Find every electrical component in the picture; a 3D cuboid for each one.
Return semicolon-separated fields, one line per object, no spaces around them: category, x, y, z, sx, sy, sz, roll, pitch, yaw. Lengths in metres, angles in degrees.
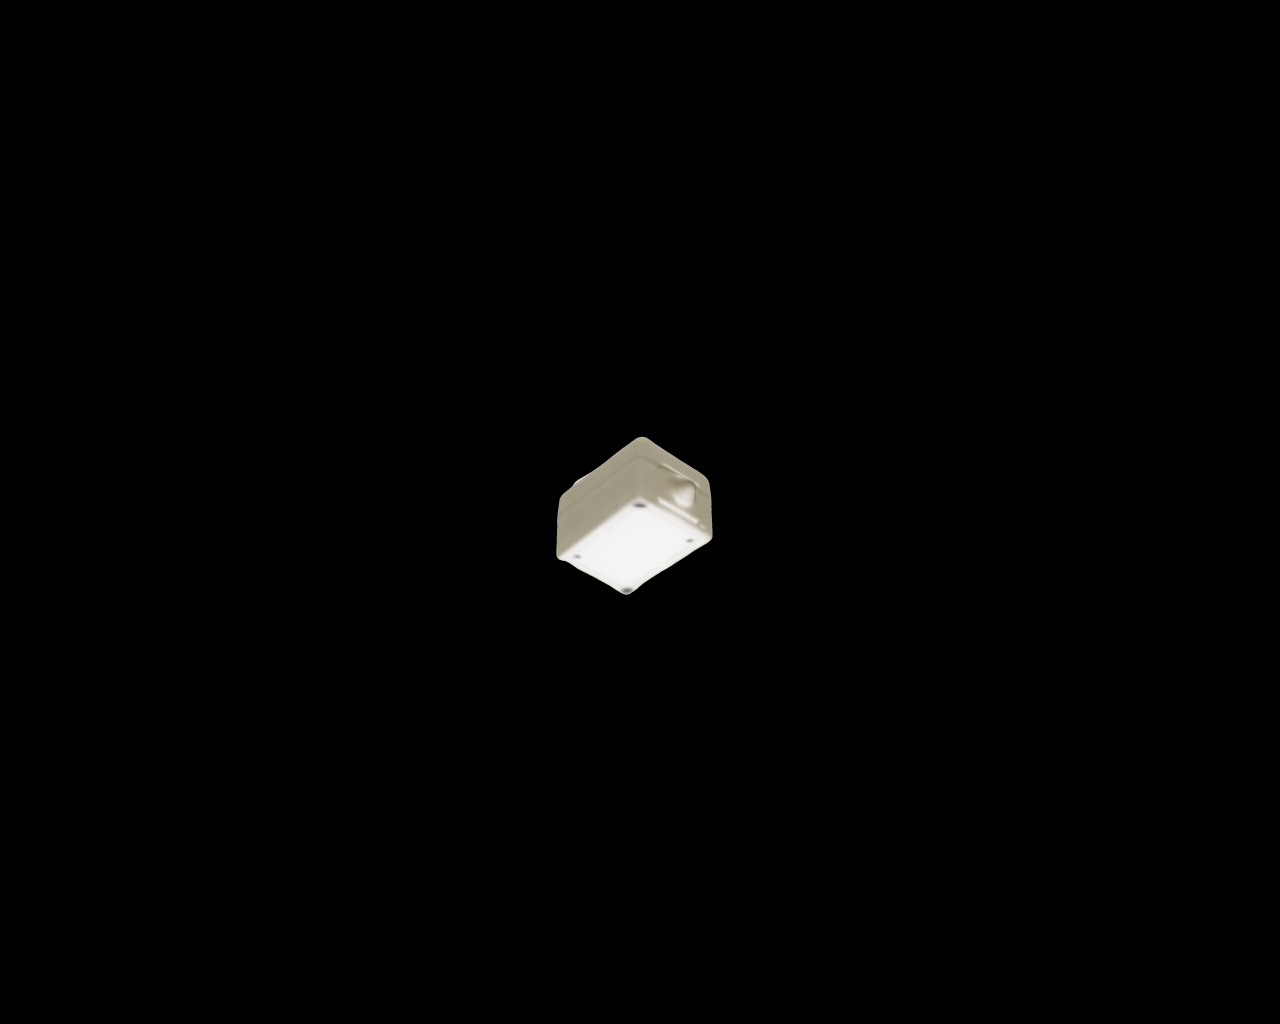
electrical component;0.001;-0.003;0.650;0.061;0.061;0.096;30;-49;-31
